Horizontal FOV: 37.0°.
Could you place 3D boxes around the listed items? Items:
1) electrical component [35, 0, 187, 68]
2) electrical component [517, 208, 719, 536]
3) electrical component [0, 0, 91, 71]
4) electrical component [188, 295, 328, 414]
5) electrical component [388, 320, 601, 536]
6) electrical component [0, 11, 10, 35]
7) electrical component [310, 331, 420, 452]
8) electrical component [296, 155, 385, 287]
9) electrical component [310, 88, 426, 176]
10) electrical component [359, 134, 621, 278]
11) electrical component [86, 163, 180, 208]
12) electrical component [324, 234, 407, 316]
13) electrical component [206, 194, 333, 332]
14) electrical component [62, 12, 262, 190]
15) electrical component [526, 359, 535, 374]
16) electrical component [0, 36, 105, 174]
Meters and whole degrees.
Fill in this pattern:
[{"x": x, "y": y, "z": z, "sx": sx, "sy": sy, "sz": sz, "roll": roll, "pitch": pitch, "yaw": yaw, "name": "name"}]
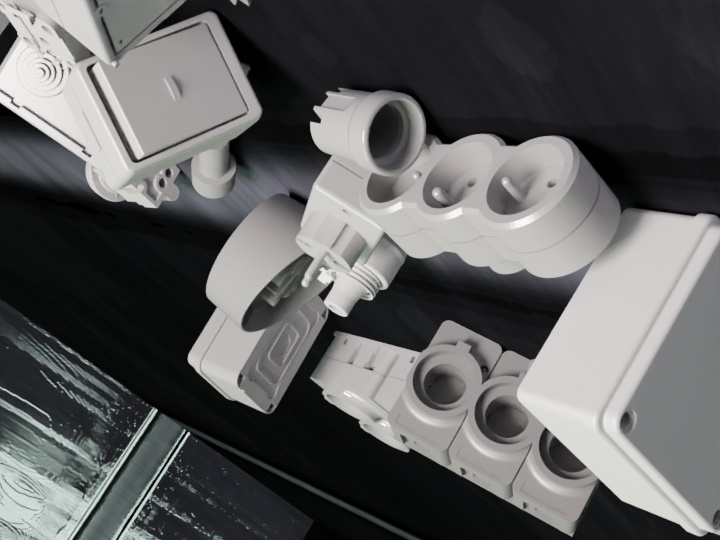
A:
[{"x": -0.115, "y": -0.142, "z": 0.475, "sx": 0.061, "sy": 0.061, "sz": 0.096, "roll": 40, "pitch": 164, "yaw": 13, "name": "electrical component"}, {"x": 0.141, "y": 0.046, "z": 0.488, "sx": 0.109, "sy": 0.108, "sz": 0.056, "roll": 43, "pitch": 163, "yaw": -34, "name": "electrical component"}, {"x": -0.148, "y": -0.141, "z": 0.550, "sx": 0.042, "sy": 0.063, "sz": 0.081, "roll": 26, "pitch": 163, "yaw": 17, "name": "electrical component"}, {"x": -0.087, "y": 0.056, "z": 0.930, "sx": 0.057, "sy": 0.113, "sz": 0.078, "roll": 19, "pitch": 159, "yaw": 31, "name": "electrical component"}, {"x": 0.107, "y": 0.112, "z": 0.777, "sx": 0.150, "sy": 0.089, "sz": 0.061, "roll": 26, "pitch": 163, "yaw": 19, "name": "electrical component"}, {"x": -0.261, "y": -0.175, "z": 0.631, "sx": 0.057, "sy": 0.078, "sz": 0.113, "roll": 23, "pitch": 162, "yaw": 19, "name": "electrical component"}, {"x": 0.050, "y": 0.122, "z": 0.963, "sx": 0.105, "sy": 0.060, "sz": 0.186, "roll": 43, "pitch": 161, "yaw": -33, "name": "electrical component"}, {"x": -0.012, "y": -0.024, "z": 0.623, "sx": 0.047, "sy": 0.075, "sz": 0.083, "roll": 32, "pitch": 164, "yaw": 0, "name": "electrical component"}, {"x": 0.003, "y": -0.070, "z": 0.528, "sx": 0.046, "sy": 0.040, "sz": 0.040, "roll": 21, "pitch": 161, "yaw": 47, "name": "electrical component"}, {"x": 0.068, "y": -0.023, "z": 0.519, "sx": 0.074, "sy": 0.052, "sz": 0.138, "roll": 43, "pitch": 161, "yaw": -33, "name": "electrical component"}, {"x": -0.179, "y": -0.077, "z": 0.832, "sx": 0.055, "sy": 0.048, "sz": 0.066, "roll": 6, "pitch": 151, "yaw": 42, "name": "electrical component"}, {"x": 0.000, "y": 0.000, "z": 0.694, "sx": 0.043, "sy": 0.062, "sz": 0.043, "roll": 29, "pitch": 164, "yaw": 10, "name": "electrical component"}, {"x": -0.056, "y": -0.002, "z": 0.737, "sx": 0.064, "sy": 0.099, "sz": 0.099, "roll": 35, "pitch": 165, "yaw": 12, "name": "electrical component"}, {"x": -0.097, "y": -0.091, "z": 0.562, "sx": 0.061, "sy": 0.096, "sz": 0.061, "roll": 64, "pitch": 158, "yaw": -5, "name": "electrical component"}, {"x": 0.127, "y": 0.052, "z": 0.625, "sx": 0.048, "sy": 0.055, "sz": 0.066, "roll": 28, "pitch": 163, "yaw": 15, "name": "electrical component"}, {"x": -0.157, "y": -0.108, "z": 0.628, "sx": 0.100, "sy": 0.048, "sz": 0.099, "roll": 35, "pitch": -162, "yaw": -10, "name": "electrical component"}]
